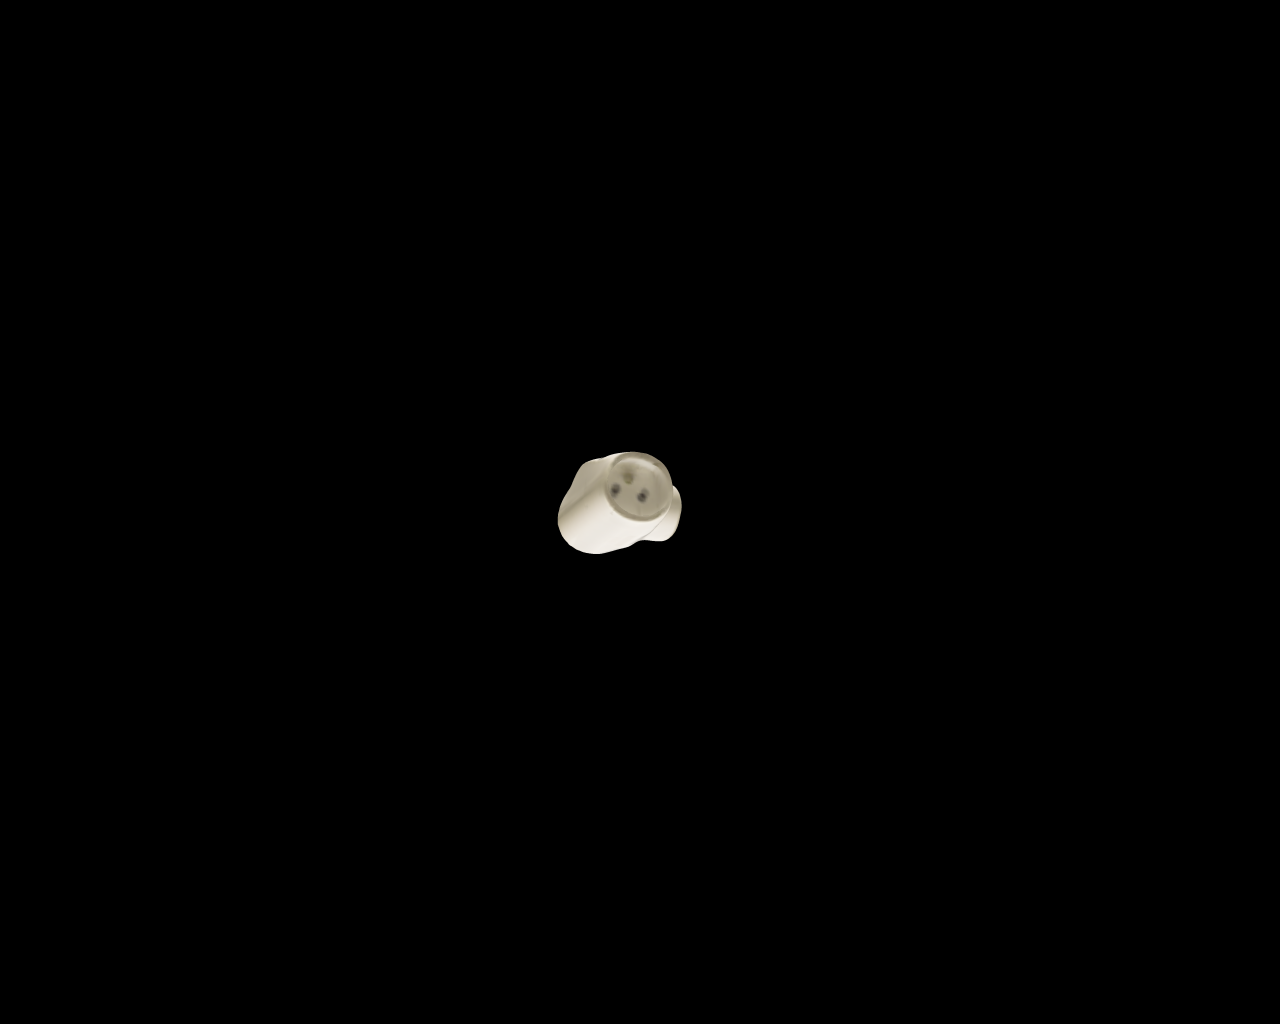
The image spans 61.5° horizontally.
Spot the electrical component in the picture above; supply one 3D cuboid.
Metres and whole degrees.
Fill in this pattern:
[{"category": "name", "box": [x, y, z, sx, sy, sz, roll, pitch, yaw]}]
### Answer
[{"category": "electrical component", "box": [0.001, -0.003, 0.650, 0.079, 0.043, 0.077, 8, -20, -22]}]
